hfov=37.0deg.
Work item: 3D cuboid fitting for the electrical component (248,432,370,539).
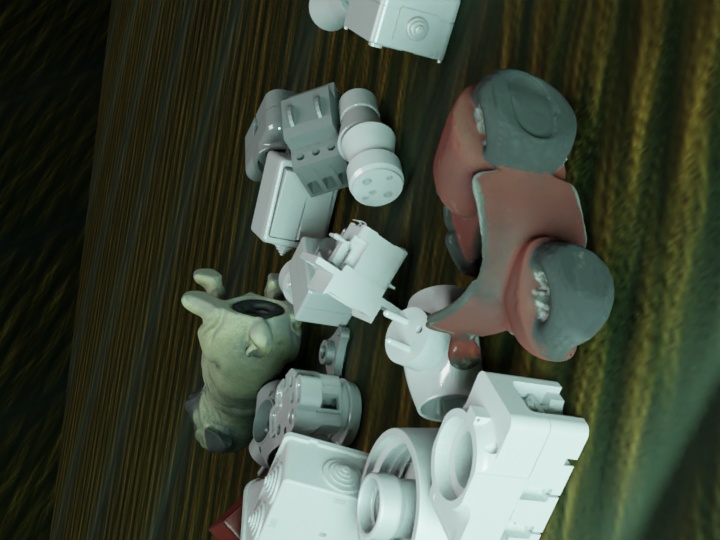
[{"bbox_3d":[-0.026,0.173,0.769,0.048,0.100,0.099,-88,18,-57],"label":"electrical component"}]

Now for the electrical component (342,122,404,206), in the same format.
[{"bbox_3d":[0.010,-0.085,0.864,0.045,0.045,0.055,120,151,-42],"label":"electrical component"}]

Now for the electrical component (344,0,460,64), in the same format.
[{"bbox_3d":[0.034,-0.201,0.829,0.096,0.062,0.061,-127,50,-63],"label":"electrical component"}]

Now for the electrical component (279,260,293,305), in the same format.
[{"bbox_3d":[-0.054,0.008,0.994,0.062,0.043,0.043,-131,54,-66],"label":"electrical component"}]

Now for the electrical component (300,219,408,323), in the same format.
[{"bbox_3d":[0.000,0.000,0.821,0.063,0.081,0.042,-58,20,-4],"label":"electrical component"}]

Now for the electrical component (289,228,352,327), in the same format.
[{"bbox_3d":[-0.024,-0.002,0.913,0.076,0.047,0.065,119,152,-42],"label":"electrical component"}]

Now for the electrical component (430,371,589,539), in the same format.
[{"bbox_3d":[0.076,0.106,0.590,0.050,0.056,0.089,-117,41,-58],"label":"electrical component"}]

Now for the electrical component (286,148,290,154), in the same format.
[{"bbox_3d":[-0.066,-0.098,1.078,0.046,0.040,0.040,-57,30,36],"label":"electrical component"}]

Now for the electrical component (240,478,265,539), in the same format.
[{"bbox_3d":[-0.052,0.221,0.843,0.057,0.078,0.113,146,130,-59],"label":"electrical component"}]

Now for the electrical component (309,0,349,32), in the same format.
[{"bbox_3d":[-0.016,-0.252,1.016,0.065,0.044,0.044,8,88,65],"label":"electrical component"}]

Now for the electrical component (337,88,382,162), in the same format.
[{"bbox_3d":[0.001,-0.125,0.914,0.065,0.044,0.044,-97,26,-49],"label":"electrical component"}]

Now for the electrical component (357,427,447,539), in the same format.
[{"bbox_3d":[0.033,0.150,0.676,0.108,0.060,0.108,-170,90,-70],"label":"electrical component"}]

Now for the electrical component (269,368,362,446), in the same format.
[{"bbox_3d":[-0.034,0.114,0.874,0.078,0.057,0.058,128,146,-51],"label":"electrical component"}]

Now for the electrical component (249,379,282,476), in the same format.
[{"bbox_3d":[-0.076,0.153,0.975,0.079,0.044,0.077,-57,30,29],"label":"electrical component"}]

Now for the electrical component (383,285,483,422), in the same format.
[{"bbox_3d":[0.043,0.047,0.674,0.043,0.079,0.077,-29,51,35],"label":"electrical component"}]

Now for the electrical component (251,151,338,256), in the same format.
[{"bbox_3d":[-0.061,-0.058,1.014,0.061,0.062,0.096,-142,63,-67],"label":"electrical component"}]

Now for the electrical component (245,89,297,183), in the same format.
[{"bbox_3d":[-0.083,-0.133,1.117,0.095,0.054,0.059,126,147,-49],"label":"electrical component"}]
